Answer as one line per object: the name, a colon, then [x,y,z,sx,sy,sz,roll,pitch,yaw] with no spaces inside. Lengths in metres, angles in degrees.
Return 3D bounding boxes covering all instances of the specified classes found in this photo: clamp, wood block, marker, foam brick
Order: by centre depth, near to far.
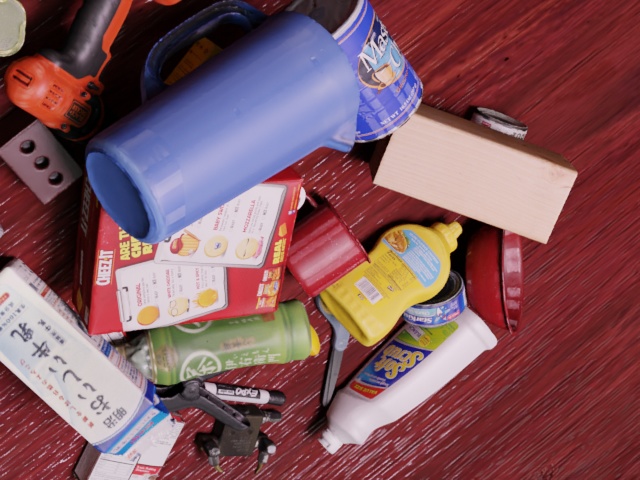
foam brick: [-0.272,-0.083,1.021,0.053,0.051,0.078,-39,129,-5]
wood block: [0.168,-0.081,1.198,0.206,0.090,0.091,19,107,-6]
clamp: [-0.146,0.173,1.232,0.171,0.039,0.120,-2,109,-14]
marker: [-0.092,0.189,1.301,0.120,0.020,0.020,13,109,-35]

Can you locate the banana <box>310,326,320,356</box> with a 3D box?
banana: [-0.072,0.099,1.255,0.197,0.037,0.070,11,134,-32]

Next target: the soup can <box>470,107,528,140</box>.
soup can: [0.199,-0.099,1.275,0.068,0.069,0.102,8,111,-33]

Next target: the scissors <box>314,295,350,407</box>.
scissors: [0.012,0.117,1.323,0.096,0.016,0.202,15,107,-34]

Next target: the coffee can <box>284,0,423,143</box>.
coffee can: [0.031,-0.185,1.106,0.103,0.103,0.140,-43,129,-3]

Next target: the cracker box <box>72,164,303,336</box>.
cracker box: [-0.136,0.000,1.084,0.213,0.072,0.164,-5,122,-30]

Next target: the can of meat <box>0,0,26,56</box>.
can of meat: [-0.310,-0.196,0.914,0.101,0.084,0.057,-2,117,-29]

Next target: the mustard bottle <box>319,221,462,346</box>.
mustard bottle: [0.097,0.036,1.275,0.191,0.096,0.058,-37,164,-21]

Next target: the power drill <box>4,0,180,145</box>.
power drill: [-0.193,-0.177,0.981,0.187,0.057,0.184,-59,165,-1]

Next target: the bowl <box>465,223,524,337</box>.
bowl: [0.218,0.041,1.342,0.055,0.162,0.162,-2,127,19]

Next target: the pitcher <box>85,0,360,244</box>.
pitcher: [-0.096,-0.109,0.976,0.242,0.149,0.145,-36,132,-29]

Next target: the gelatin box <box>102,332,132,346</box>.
gelatin box: [-0.247,0.130,1.171,0.089,0.030,0.073,-35,128,-12]

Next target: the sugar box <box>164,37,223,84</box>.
sugar box: [-0.137,-0.112,1.088,0.093,0.048,0.176,34,95,-39]

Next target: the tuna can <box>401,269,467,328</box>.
tuna can: [0.138,0.069,1.325,0.086,0.086,0.034,-23,124,-17]

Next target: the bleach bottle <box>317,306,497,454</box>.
bleach bottle: [0.100,0.179,1.353,0.251,0.103,0.068,-43,128,-3]

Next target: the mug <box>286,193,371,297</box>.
mug: [-0.008,0.001,1.208,0.081,0.093,0.117,-35,97,-2]

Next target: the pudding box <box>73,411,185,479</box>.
pudding box: [-0.222,0.241,1.244,0.089,0.039,0.113,19,104,-36]
